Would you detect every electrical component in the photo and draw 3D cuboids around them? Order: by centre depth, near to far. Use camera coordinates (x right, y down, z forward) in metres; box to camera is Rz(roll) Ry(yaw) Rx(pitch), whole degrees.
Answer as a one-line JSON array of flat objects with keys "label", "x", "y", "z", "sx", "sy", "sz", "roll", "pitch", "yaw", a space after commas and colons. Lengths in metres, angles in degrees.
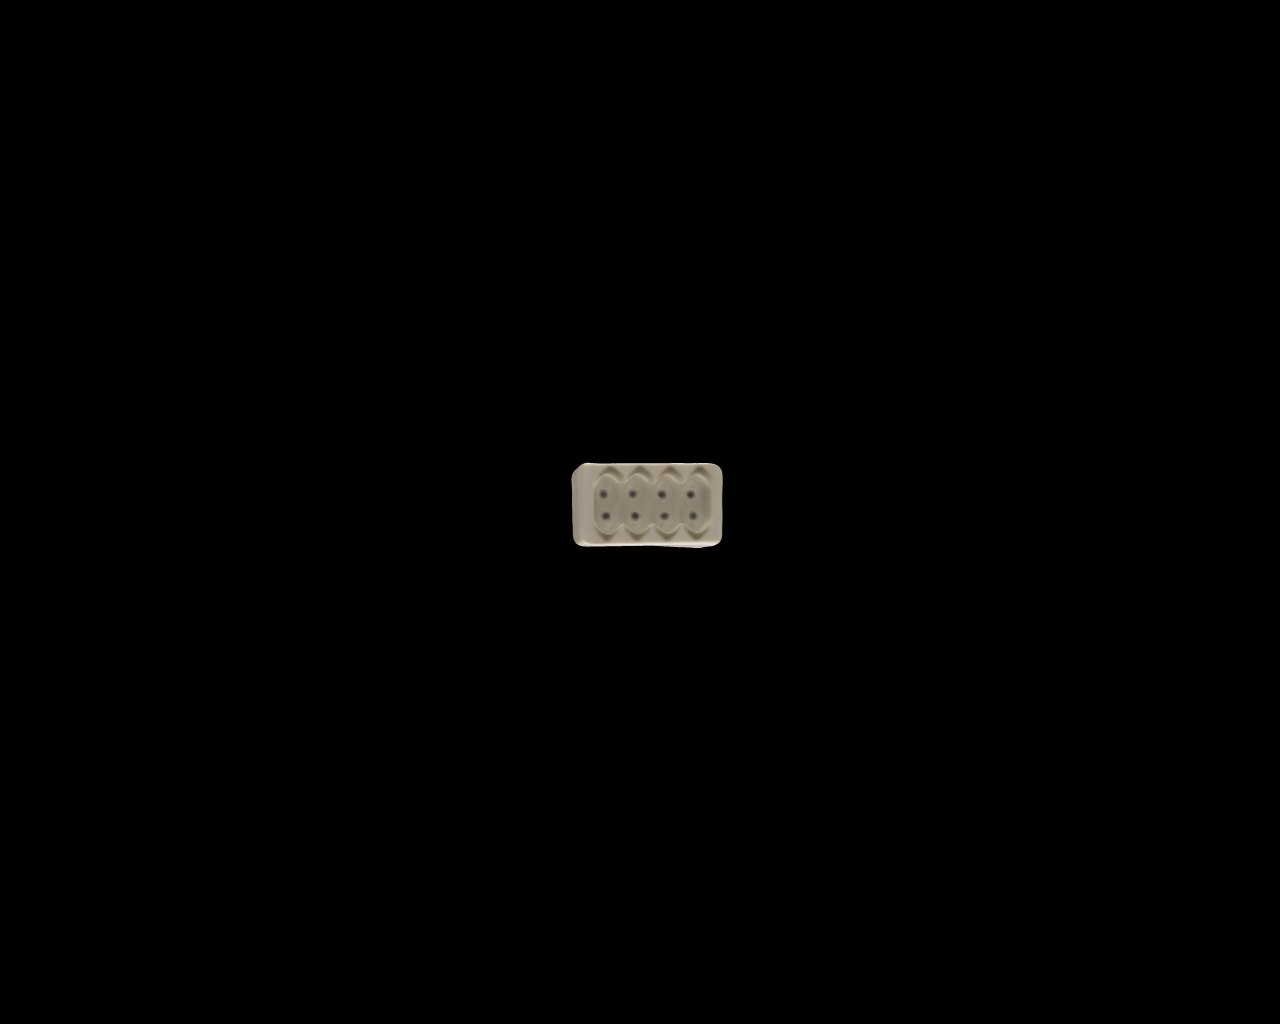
[{"label": "electrical component", "x": 0.001, "y": -0.003, "z": 0.650, "sx": 0.083, "sy": 0.047, "sz": 0.075, "roll": 1, "pitch": -3, "yaw": -11}]
